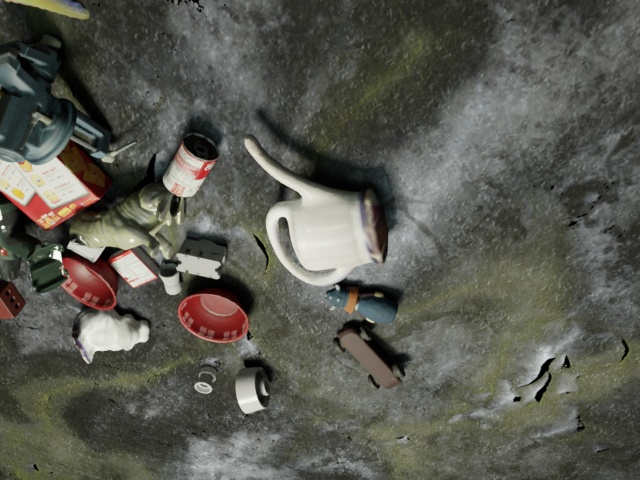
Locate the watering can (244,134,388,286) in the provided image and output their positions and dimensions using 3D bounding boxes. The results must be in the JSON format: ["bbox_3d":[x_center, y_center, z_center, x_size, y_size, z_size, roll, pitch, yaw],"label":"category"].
[{"bbox_3d":[0.003,-0.047,0.926,0.224,0.106,0.340,-7,127,13],"label":"watering can"}]

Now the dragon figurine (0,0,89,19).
[{"bbox_3d":[-0.561,-0.392,0.776,0.407,0.125,0.239,35,143,-15],"label":"dragon figurine"}]

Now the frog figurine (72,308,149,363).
[{"bbox_3d":[-0.497,0.209,1.229,0.160,0.124,0.134,-20,121,-21],"label":"frog figurine"}]
